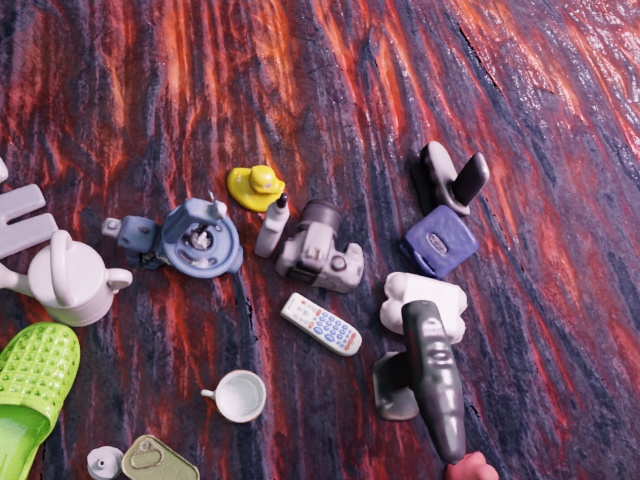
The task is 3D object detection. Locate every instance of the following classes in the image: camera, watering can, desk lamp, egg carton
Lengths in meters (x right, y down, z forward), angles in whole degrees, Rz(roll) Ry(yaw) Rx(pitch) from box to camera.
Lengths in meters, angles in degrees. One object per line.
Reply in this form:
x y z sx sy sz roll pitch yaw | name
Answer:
0.009 0.003 0.961 0.143 0.100 0.137 17 66 -7 | camera
-0.358 0.055 0.798 0.173 0.194 0.101 -23 76 -21 | watering can
-0.500 -0.048 0.793 0.204 0.213 0.118 -27 77 -22 | desk lamp
0.176 0.118 0.975 0.150 0.069 0.107 13 66 -9 | egg carton

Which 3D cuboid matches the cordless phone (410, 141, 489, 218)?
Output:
0.244 -0.128 1.025 0.094 0.185 0.147 -13 73 -18 | cordless phone

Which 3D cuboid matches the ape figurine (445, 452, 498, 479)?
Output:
0.240 0.366 0.881 0.076 0.092 0.078 26 65 -3 | ape figurine

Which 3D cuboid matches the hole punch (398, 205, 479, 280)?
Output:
0.209 0.010 1.014 0.101 0.091 0.108 -36 81 -23 | hole punch

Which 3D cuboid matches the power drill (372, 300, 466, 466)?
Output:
0.146 0.214 0.853 0.076 0.208 0.229 0 69 -14 | power drill

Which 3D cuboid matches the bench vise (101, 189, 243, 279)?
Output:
-0.211 -0.002 0.843 0.208 0.219 0.121 -8 71 -17 | bench vise

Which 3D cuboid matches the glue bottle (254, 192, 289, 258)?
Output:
-0.071 -0.033 0.916 0.037 0.173 0.078 21 65 -5 | glue bottle

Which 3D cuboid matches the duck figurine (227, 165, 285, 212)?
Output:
-0.107 -0.099 0.981 0.104 0.086 0.077 25 65 -3 | duck figurine
